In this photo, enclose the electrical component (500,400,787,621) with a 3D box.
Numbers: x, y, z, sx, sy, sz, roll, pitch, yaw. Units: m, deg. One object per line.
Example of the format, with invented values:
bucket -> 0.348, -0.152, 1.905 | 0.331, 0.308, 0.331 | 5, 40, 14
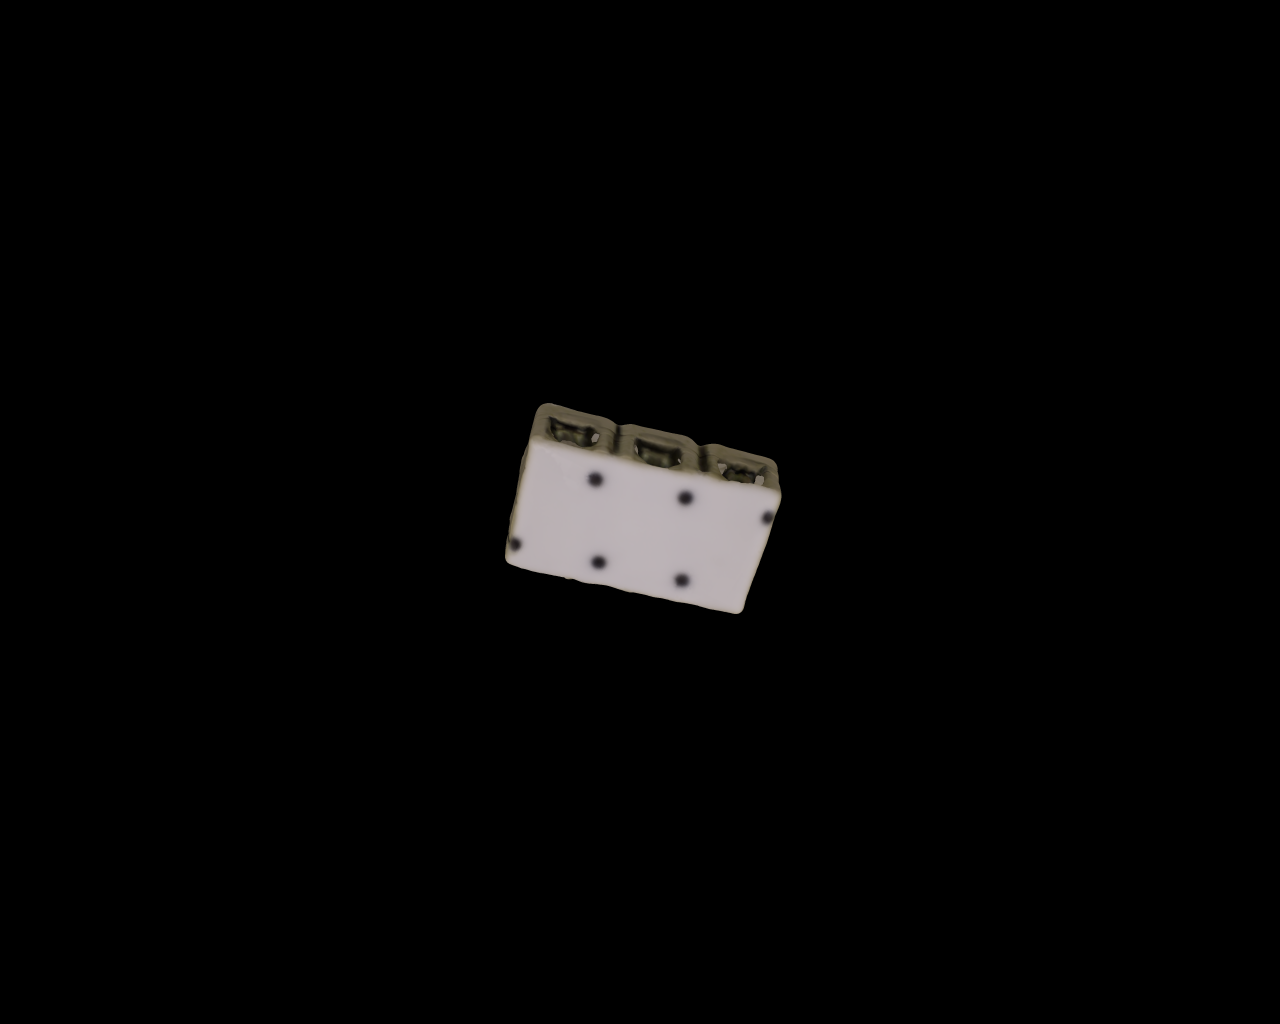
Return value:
electrical component -> 0.001, -0.003, 0.650 | 0.150, 0.089, 0.062 | 14, 26, -7
